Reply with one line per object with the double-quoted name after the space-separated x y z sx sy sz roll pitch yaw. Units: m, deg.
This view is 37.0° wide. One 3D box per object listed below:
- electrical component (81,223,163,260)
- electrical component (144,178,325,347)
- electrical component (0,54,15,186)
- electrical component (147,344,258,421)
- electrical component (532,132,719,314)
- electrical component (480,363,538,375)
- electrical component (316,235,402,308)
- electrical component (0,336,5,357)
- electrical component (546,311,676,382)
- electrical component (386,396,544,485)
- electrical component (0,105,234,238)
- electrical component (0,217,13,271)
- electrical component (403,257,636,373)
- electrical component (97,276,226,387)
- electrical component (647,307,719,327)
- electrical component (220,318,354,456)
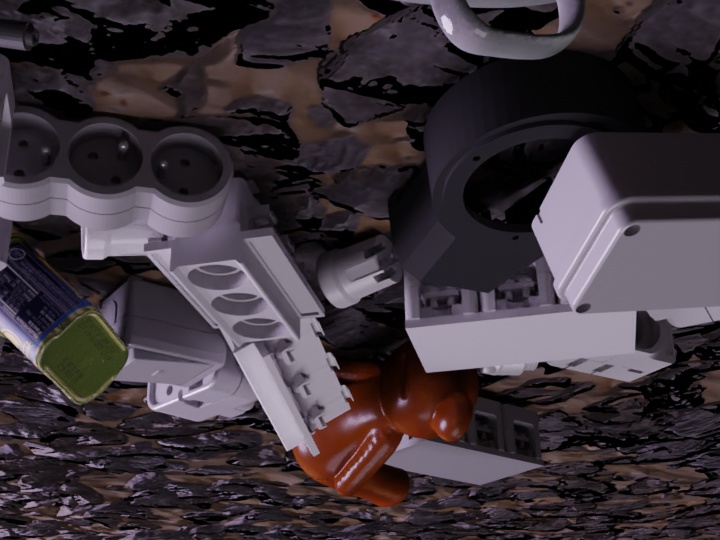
-0.147 -0.026 0.663 0.046 0.040 0.040 0 155 -19 "electrical component"
-0.076 -0.004 0.684 0.079 0.063 0.121 -7 154 11 "electrical component"
-0.219 -0.080 0.526 0.089 0.055 0.050 4 154 -11 "electrical component"
-0.122 0.087 0.880 0.095 0.053 0.059 -24 146 39 "electrical component"
0.155 -0.023 0.547 0.113 0.057 0.078 -2 141 -19 "electrical component"
0.126 0.062 0.854 0.062 0.043 0.043 2 154 -10 "electrical component"
0.000 0.000 0.724 0.046 0.040 0.040 -22 148 26 "electrical component"
-0.315 0.052 0.789 0.108 0.060 0.108 -1 154 -1 "electrical component"
0.192 0.048 0.819 0.089 0.050 0.056 13 151 -28 "electrical component"
0.089 0.154 1.022 0.150 0.061 0.089 18 148 -34 "electrical component"
-0.145 -0.046 0.605 0.138 0.052 0.073 6 154 -14 "electrical component"
-0.228 -0.027 0.627 0.042 0.063 0.081 19 147 -38 "electrical component"
0.111 0.021 0.746 0.150 0.061 0.089 -6 154 11 "electrical component"
-0.142 0.053 0.800 0.096 0.061 0.062 16 149 -32 "electrical component"
0.217 -0.001 0.714 0.059 0.053 0.095 -14 152 24 "electrical component"
-0.054 0.071 0.801 0.063 0.078 0.121 -29 135 -8 "electrical component"
